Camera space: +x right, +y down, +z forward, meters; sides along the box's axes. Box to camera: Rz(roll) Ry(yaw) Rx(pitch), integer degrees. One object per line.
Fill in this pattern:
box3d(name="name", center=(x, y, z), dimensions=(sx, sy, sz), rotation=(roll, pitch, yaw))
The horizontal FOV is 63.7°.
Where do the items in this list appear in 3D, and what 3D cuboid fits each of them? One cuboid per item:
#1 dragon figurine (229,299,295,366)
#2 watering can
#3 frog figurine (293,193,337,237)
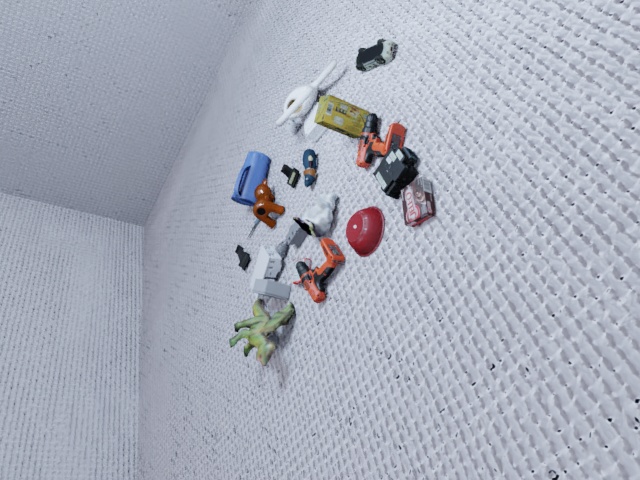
box3d(name="dragon figurine", center=(-0.188, 0.303, 1.880), dimensions=(0.241, 0.120, 0.420), rotation=(-24, 26, 21))
box3d(name="watering can", center=(-0.048, -0.585, 2.054), dimensions=(0.344, 0.103, 0.228), rotation=(-43, 12, 16))
box3d(name="frog figurine", center=(0.005, -0.090, 1.793), dimensions=(0.161, 0.122, 0.137), rotation=(-43, 14, -19))
